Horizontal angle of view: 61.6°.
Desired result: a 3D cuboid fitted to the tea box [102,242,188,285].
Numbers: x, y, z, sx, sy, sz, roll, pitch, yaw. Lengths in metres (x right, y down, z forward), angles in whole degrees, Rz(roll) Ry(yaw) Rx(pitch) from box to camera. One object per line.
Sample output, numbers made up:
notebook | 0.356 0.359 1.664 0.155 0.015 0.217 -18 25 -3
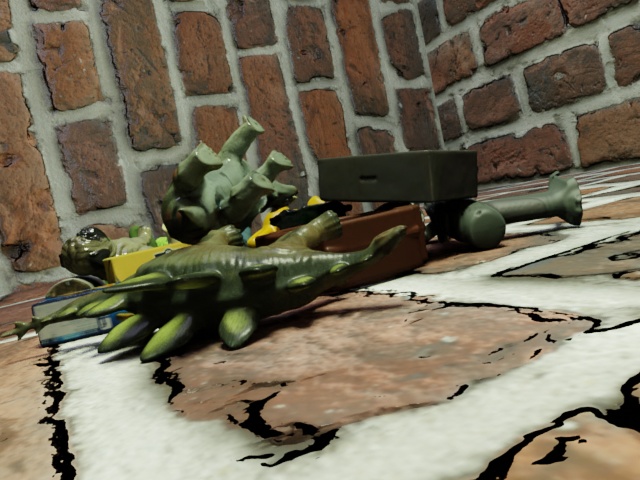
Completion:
tea box | -0.239 0.056 0.842 0.169 0.098 0.068 -16 5 -32

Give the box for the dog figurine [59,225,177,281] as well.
dog figurine | -0.311 0.046 0.894 0.172 0.121 0.190 14 6 13

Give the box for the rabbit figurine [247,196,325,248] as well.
rabbit figurine | -0.059 -0.008 1.046 0.162 0.121 0.173 -40 37 -12

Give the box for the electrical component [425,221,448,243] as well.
electrical component | 0.215 -0.017 0.964 0.078 0.045 0.102 -40 -8 17

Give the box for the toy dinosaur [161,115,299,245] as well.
toy dinosaur | -0.148 -0.055 0.752 0.192 0.131 0.405 -50 -2 26

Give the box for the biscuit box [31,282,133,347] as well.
biscuit box | -0.274 0.088 0.732 0.203 0.059 0.063 -12 3 -8

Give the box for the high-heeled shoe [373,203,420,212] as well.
high-heeled shoe | 0.149 -0.049 0.911 0.145 0.086 0.248 -47 -3 -15

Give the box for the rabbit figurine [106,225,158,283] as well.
rabbit figurine | -0.390 0.054 1.144 0.170 0.159 0.121 3 -10 -13

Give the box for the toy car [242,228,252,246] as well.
toy car | -0.179 0.021 1.075 0.109 0.162 0.102 -18 -42 14

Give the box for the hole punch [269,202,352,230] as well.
hole punch | -0.002 -0.003 0.913 0.142 0.115 0.092 -10 -4 14

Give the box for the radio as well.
radio | 0.115 -0.095 0.811 0.131 0.073 0.230 -9 11 -40

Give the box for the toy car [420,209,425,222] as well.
toy car | 0.148 -0.020 1.118 0.089 0.053 0.202 -23 0 37

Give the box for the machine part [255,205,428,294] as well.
machine part | 0.027 0.014 0.731 0.201 0.087 0.201 -13 2 -25

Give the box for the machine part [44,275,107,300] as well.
machine part | -0.395 0.096 0.880 0.079 0.079 0.243 -13 5 -16

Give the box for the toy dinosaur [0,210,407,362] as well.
toy dinosaur | -0.133 0.051 0.571 0.472 0.105 0.198 -15 5 26

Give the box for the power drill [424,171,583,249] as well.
power drill | 0.277 -0.053 0.832 0.207 0.085 0.232 -5 14 3

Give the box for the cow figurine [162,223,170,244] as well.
cow figurine | -0.278 0.041 1.129 0.068 0.167 0.098 -16 -36 -19
